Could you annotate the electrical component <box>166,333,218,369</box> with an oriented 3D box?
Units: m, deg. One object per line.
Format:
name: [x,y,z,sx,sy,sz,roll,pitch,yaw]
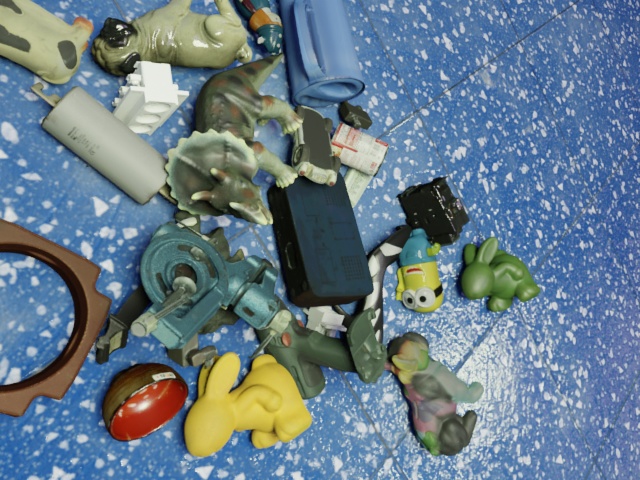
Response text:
electrical component: [-0.189,0.146,0.766,0.045,0.102,0.078,-7,96,-39]

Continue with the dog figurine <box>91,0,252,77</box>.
dog figurine: [-0.217,-0.282,0.802,0.172,0.121,0.190,32,65,10]

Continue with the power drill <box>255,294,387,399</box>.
power drill: [-0.013,0.146,0.821,0.086,0.207,0.231,-44,120,-52]

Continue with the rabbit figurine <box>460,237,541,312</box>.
rabbit figurine: [0.370,0.074,1.154,0.170,0.121,0.159,-2,77,-38]

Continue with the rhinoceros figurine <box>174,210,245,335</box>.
rhinoceros figurine: [-0.175,0.045,0.812,0.112,0.073,0.190,-10,89,-25]

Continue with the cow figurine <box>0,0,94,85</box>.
cow figurine: [-0.411,-0.270,0.693,0.195,0.085,0.127,25,62,-30]

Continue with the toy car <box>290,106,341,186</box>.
toy car: [-0.013,-0.163,0.918,0.073,0.056,0.202,17,41,-23]

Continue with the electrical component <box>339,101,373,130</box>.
electrical component: [0.071,-0.237,1.032,0.063,0.021,0.094,17,35,-32]

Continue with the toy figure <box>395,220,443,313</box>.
toy figure: [0.199,0.054,1.063,0.089,0.082,0.180,-3,81,-33]

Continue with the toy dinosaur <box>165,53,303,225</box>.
toy dinosaur: [-0.130,-0.176,0.820,0.192,0.131,0.405,31,47,-47]

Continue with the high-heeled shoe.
high-heeled shoe: [0.125,0.093,0.989,0.249,0.086,0.145,-43,88,-15]

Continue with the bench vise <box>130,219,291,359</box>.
bench vise: [-0.147,0.074,0.676,0.223,0.129,0.240,47,21,-4]

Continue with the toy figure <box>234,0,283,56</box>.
toy figure: [-0.104,-0.385,0.917,0.064,0.057,0.154,-20,72,-32]

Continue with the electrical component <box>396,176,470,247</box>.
electrical component: [0.230,-0.052,1.082,0.058,0.115,0.134,-34,100,-32]

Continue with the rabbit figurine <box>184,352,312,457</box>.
rabbit figurine: [-0.119,0.242,0.782,0.173,0.122,0.162,-18,87,-34]

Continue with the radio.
radio: [-0.002,-0.003,0.911,0.131,0.073,0.229,-4,71,-35]

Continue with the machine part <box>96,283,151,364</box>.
machine part: [-0.262,0.103,0.740,0.039,0.084,0.139,28,54,3]

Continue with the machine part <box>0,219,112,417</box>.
machine part: [-0.378,0.093,0.647,0.201,0.087,0.201,32,67,-26]

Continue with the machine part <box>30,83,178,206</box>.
machine part: [-0.292,-0.129,0.751,0.243,0.079,0.079,42,61,-23]

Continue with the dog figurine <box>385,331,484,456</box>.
dog figurine: [0.185,0.281,1.001,0.219,0.108,0.191,31,68,-22]
